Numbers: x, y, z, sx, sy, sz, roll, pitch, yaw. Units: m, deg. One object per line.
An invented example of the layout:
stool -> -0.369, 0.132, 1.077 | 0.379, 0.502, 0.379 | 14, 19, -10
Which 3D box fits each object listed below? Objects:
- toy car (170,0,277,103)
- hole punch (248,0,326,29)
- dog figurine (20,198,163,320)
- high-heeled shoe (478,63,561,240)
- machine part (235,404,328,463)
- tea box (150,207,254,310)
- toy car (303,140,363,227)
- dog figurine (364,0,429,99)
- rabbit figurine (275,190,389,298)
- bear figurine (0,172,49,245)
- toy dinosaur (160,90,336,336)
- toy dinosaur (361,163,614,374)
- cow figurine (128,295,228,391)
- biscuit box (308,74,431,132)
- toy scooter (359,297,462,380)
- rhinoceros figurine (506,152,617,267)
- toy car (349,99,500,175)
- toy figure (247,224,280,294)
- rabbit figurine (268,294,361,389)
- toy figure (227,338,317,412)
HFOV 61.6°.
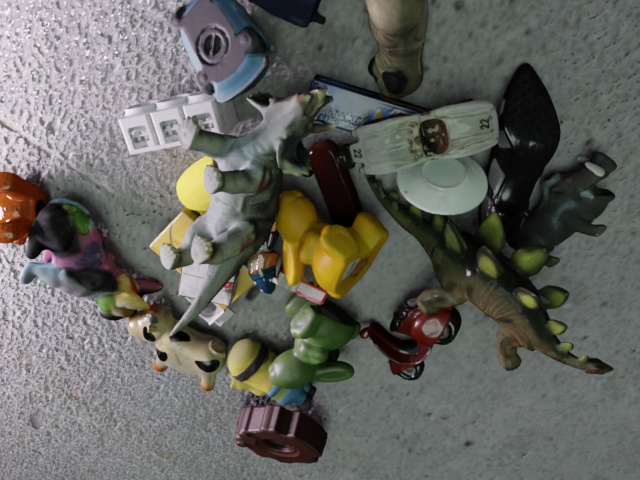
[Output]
toy car -> -0.127, -0.269, 0.748 | 0.109, 0.103, 0.161 | -36, 81, 20
hole punch -> -0.043, -0.352, 0.710 | 0.142, 0.092, 0.115 | 24, 119, -8
dog figurine -> -0.381, 0.044, 0.932 | 0.219, 0.108, 0.191 | 22, 113, -8
high-heeled shoe -> 0.283, -0.122, 0.807 | 0.086, 0.145, 0.248 | 5, 87, -5
machine part -> -0.076, 0.380, 1.043 | 0.179, 0.056, 0.179 | 8, 141, 7
tea box -> -0.188, 0.025, 0.916 | 0.169, 0.068, 0.098 | 42, 113, -12
toy car -> 0.036, -0.064, 0.854 | 0.089, 0.053, 0.202 | -11, 115, 29
dog figurine -> 0.099, -0.275, 0.687 | 0.121, 0.172, 0.190 | -4, 108, 20
rabbit figurine -> -0.002, -0.003, 0.828 | 0.173, 0.122, 0.162 | 41, 141, 16
bear figurine -> -0.568, -0.052, 0.898 | 0.196, 0.132, 0.120 | 1, 90, 2
toy dinosaur -> -0.110, -0.049, 0.762 | 0.131, 0.192, 0.404 | 44, 126, 32
toy dinosaur -> 0.233, 0.047, 0.817 | 0.472, 0.105, 0.198 | 36, 144, 16
cow figurine -> -0.263, 0.186, 0.994 | 0.195, 0.085, 0.127 | 25, 122, -3
biscuit box -> 0.078, -0.183, 0.787 | 0.203, 0.063, 0.059 | 16, 115, -1
toy scooter -> 0.149, 0.161, 0.938 | 0.135, 0.075, 0.183 | 27, 120, -5
rhinoceros figurine -> 0.371, -0.047, 0.816 | 0.112, 0.073, 0.190 | 40, 116, 0
toy car -> 0.140, -0.140, 0.734 | 0.202, 0.056, 0.073 | -11, 111, 9
toy figure -> -0.093, 0.010, 0.871 | 0.058, 0.064, 0.154 | 1, 82, -2
rabbit figurine -> -0.018, 0.190, 0.950 | 0.159, 0.121, 0.170 | 28, 102, -30
toy figure -> -0.089, 0.249, 1.003 | 0.180, 0.082, 0.089 | 31, 114, -5
